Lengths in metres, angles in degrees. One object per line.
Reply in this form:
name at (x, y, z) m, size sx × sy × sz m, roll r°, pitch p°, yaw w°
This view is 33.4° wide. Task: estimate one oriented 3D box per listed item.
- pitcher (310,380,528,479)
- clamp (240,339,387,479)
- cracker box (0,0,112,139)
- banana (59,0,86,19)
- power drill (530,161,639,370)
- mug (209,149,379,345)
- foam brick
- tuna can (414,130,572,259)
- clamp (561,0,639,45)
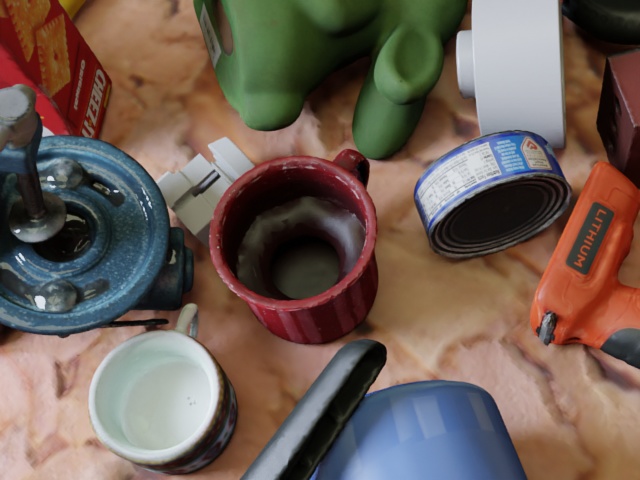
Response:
pitcher at (0.072, 0.188, 0.493) m, size 0.149 × 0.145 × 0.243 m, roll -18°, pitch 62°, yaw 4°
clamp at (-0.039, 0.142, 0.492) m, size 0.210 × 0.036 × 0.164 m, roll -19°, pitch 58°, yaw 22°
cracker box at (-0.239, -0.123, 0.636) m, size 0.164 × 0.213 × 0.072 m, roll 4°, pitch 68°, yaw 11°
banana at (-0.145, -0.200, 0.753) m, size 0.197 × 0.037 × 0.070 m, roll -34°, pitch 65°, yaw -7°
power drill at (0.225, 0.026, 0.584) m, size 0.188 × 0.057 × 0.184 m, roll 24°, pitch 72°, yaw 18°
mug at (-0.004, 0.001, 0.617) m, size 0.093 × 0.081 × 0.117 m, roll 23°, pitch 71°, yaw 17°
foam brick at (0.196, -0.073, 0.623) m, size 0.051 × 0.078 × 0.053 m, roll -14°, pitch 63°, yaw 3°
tuna can at (0.098, -0.025, 0.612) m, size 0.086 × 0.086 × 0.034 m, roll -18°, pitch 63°, yaw 0°
clamp at (0.232, -0.150, 0.664) m, size 0.172 × 0.039 × 0.120 m, roll 25°, pitch 48°, yaw 30°
